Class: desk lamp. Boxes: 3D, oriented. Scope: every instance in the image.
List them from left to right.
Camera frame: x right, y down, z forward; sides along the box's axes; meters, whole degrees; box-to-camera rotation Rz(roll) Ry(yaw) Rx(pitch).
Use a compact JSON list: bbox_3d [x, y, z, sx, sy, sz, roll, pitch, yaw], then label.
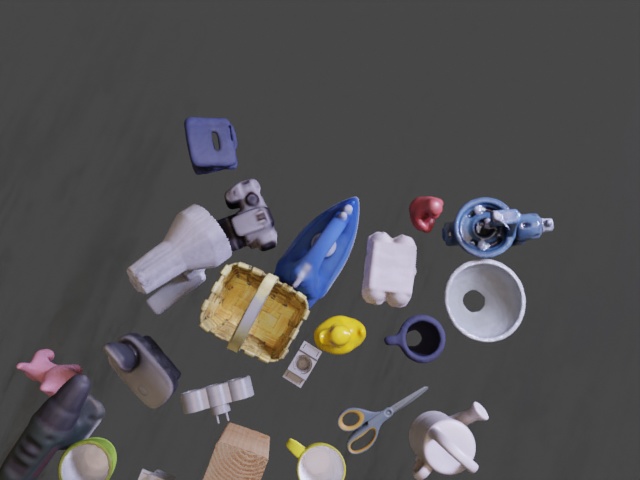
[{"bbox_3d":[-0.264,0.042,1.062,0.203,0.213,0.118,-39,86,-9],"label":"desk lamp"}]

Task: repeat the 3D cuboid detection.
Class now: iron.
[{"bbox_3d":[0.010,0.004,1.127,0.118,0.141,0.258,33,80,1],"label":"iron"}]

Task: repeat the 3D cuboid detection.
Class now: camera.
[{"bbox_3d":[-0.165,-0.036,1.140,0.137,0.100,0.143,-21,83,-8],"label":"camera"}]

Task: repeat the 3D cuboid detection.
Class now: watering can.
[{"bbox_3d":[0.238,0.374,1.062,0.101,0.194,0.173,23,80,0],"label":"watering can"}]

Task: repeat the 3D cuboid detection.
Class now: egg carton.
[{"bbox_3d":[0.141,0.061,1.166,0.107,0.069,0.150,7,81,-4],"label":"egg carton"}]

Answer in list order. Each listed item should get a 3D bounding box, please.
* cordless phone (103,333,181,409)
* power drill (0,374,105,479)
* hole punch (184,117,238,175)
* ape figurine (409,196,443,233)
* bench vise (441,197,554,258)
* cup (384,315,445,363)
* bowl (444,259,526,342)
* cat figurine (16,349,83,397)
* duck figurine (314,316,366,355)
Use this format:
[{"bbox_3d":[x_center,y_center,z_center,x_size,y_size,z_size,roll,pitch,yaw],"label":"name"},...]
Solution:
[{"bbox_3d":[-0.332,0.240,1.039,0.147,0.185,0.094,44,80,3],"label":"cordless phone"},{"bbox_3d":[-0.456,0.327,1.003,0.075,0.208,0.230,34,80,2],"label":"power drill"},{"bbox_3d":[-0.220,-0.197,1.165,0.101,0.091,0.109,-11,82,-6],"label":"hole punch"},{"bbox_3d":[0.225,-0.061,1.181,0.078,0.092,0.076,-34,85,-9],"label":"ape figurine"},{"bbox_3d":[0.362,-0.041,1.124,0.207,0.219,0.121,-21,83,-7],"label":"bench vise"},{"bbox_3d":[0.179,0.197,1.135,0.118,0.095,0.092,-4,81,-5],"label":"cup"},{"bbox_3d":[0.326,0.125,1.169,0.167,0.074,0.167,1,81,-5],"label":"bowl"},{"bbox_3d":[-0.496,0.254,1.058,0.128,0.117,0.067,25,80,0],"label":"cat figurine"},{"bbox_3d":[0.041,0.188,1.129,0.104,0.086,0.077,-7,82,-6],"label":"duck figurine"}]
